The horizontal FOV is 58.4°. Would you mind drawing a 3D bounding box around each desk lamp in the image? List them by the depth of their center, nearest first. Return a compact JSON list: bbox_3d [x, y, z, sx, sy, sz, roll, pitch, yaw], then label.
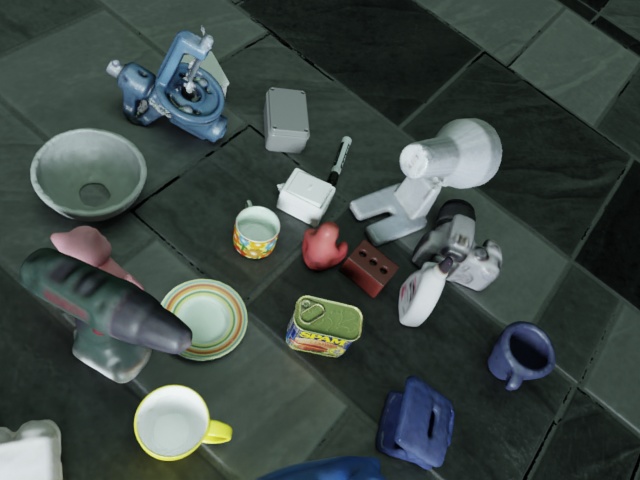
[{"bbox_3d":[0.183,-0.104,0.983,0.204,0.213,0.118,-22,68,-26],"label":"desk lamp"}]

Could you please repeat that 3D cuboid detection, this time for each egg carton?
[{"bbox_3d":[-0.358,0.292,0.671,0.107,0.069,0.150,-7,62,-20],"label":"egg carton"}]

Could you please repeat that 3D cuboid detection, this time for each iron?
[{"bbox_3d":[-0.025,0.329,0.703,0.259,0.141,0.118,-3,60,-18],"label":"iron"}]

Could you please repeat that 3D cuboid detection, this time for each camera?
[{"bbox_3d":[0.252,-0.004,1.010,0.143,0.100,0.137,22,56,-2],"label":"camera"}]

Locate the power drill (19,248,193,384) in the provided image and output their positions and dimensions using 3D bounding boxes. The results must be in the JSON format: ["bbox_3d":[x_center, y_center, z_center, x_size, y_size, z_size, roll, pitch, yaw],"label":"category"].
[{"bbox_3d":[-0.264,0.105,0.728,0.229,0.208,0.076,29,56,3],"label":"power drill"}]

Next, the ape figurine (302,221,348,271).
[{"bbox_3d":[0.009,0.003,0.939,0.077,0.092,0.076,38,57,8],"label":"ape figurine"}]

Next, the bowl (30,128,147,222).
[{"bbox_3d":[-0.358,-0.090,0.900,0.167,0.074,0.167,7,58,-12],"label":"bowl"}]

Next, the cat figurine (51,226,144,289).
[{"bbox_3d":[-0.314,0.031,0.813,0.127,0.117,0.067,37,57,7],"label":"cat figurine"}]

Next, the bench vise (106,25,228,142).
[{"bbox_3d":[-0.250,-0.261,0.947,0.208,0.219,0.121,4,59,-14],"label":"bench vise"}]

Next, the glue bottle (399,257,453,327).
[{"bbox_3d":[0.168,0.071,0.897,0.037,0.173,0.078,8,58,-11],"label":"glue bottle"}]

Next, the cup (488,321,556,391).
[{"bbox_3d":[0.305,0.197,0.907,0.091,0.095,0.118,32,56,4],"label":"cup"}]

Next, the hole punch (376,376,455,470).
[{"bbox_3d":[0.146,0.262,0.824,0.101,0.091,0.109,22,56,-3],"label":"hole punch"}]
